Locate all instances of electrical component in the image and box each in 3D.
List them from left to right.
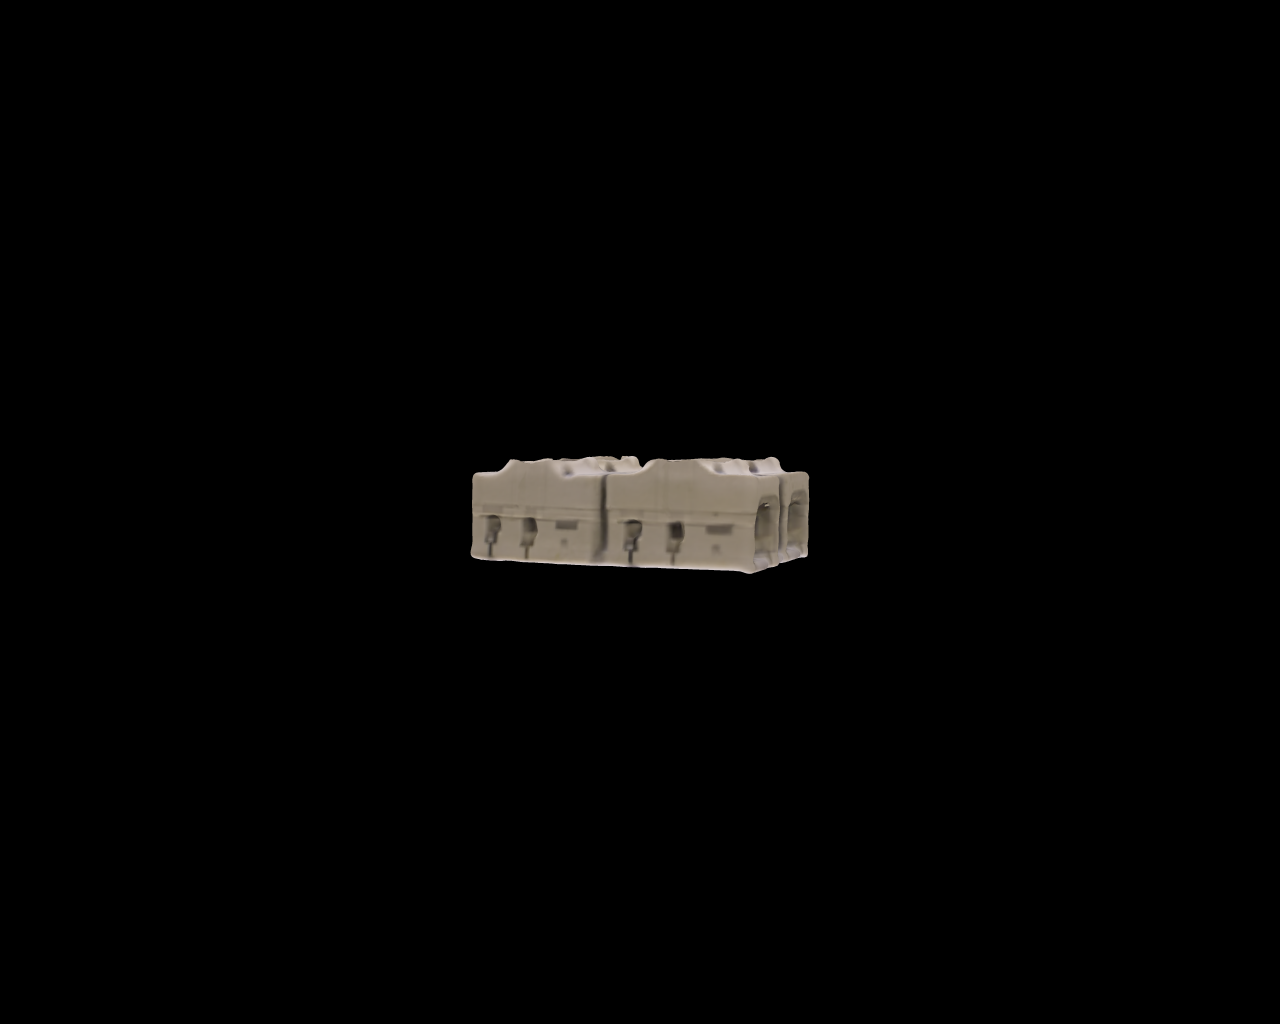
[{"bbox_3d":[0.001,-0.003,0.650,0.186,0.060,0.105,2,4,27],"label":"electrical component"}]
